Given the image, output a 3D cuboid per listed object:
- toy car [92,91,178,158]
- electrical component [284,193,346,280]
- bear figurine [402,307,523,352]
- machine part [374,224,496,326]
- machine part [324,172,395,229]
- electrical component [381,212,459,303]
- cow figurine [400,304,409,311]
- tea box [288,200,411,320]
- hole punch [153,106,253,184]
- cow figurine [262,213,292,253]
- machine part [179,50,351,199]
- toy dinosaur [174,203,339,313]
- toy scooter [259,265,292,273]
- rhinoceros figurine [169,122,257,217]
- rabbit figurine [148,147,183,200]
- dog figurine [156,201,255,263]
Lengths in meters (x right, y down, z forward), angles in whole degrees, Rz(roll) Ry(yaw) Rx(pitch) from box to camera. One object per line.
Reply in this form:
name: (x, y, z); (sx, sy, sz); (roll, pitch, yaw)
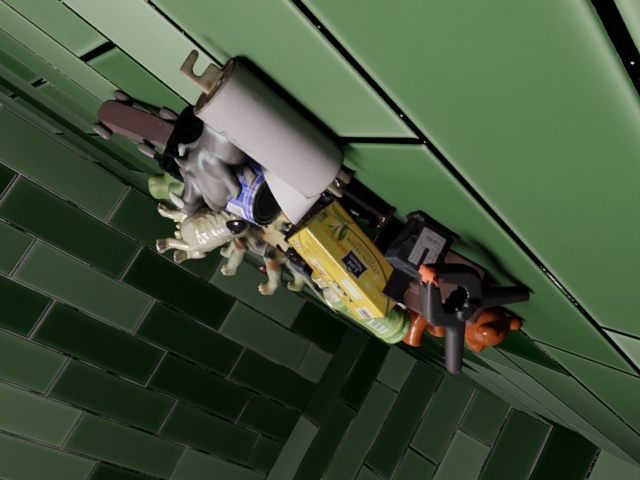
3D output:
toy car: (-0.331, -0.207, 0.973); (0.202, 0.089, 0.053); (23, 166, 29)
electrical component: (-0.002, -0.003, 0.911); (0.058, 0.134, 0.114); (25, 171, 28)
bear figurine: (0.266, 0.163, 1.014); (0.120, 0.131, 0.196); (-12, -153, -40)
machine part: (0.170, 0.065, 0.895); (0.201, 0.087, 0.201); (30, 169, 3)
machine part: (0.044, -0.064, 0.758); (0.138, 0.039, 0.084); (36, 163, -25)
electrical component: (0.128, 0.028, 0.736); (0.075, 0.119, 0.048); (34, 169, -10)
cow figurine: (0.201, 0.127, 1.147); (0.068, 0.098, 0.167); (15, -179, 39)
tea box: (0.041, 0.033, 0.793); (0.169, 0.068, 0.098); (50, 158, -6)
hole punch: (-0.177, -0.133, 0.849); (0.142, 0.115, 0.092); (26, 177, 24)
cow figurine: (-0.073, -0.039, 1.045); (0.127, 0.085, 0.194); (35, 160, 28)
machine part: (-0.055, -0.124, 0.620); (0.243, 0.079, 0.079); (35, 169, -29)
toy dinosaur: (-0.114, 0.008, 1.204); (0.405, 0.192, 0.131); (21, -153, 2)
toy scooter: (-0.075, 0.038, 1.321); (0.184, 0.135, 0.075); (31, 169, -14)
rhinoceros figurine: (-0.141, -0.103, 0.717); (0.112, 0.073, 0.190); (30, 127, -3)
rabbit figurine: (-0.259, -0.139, 1.047); (0.159, 0.121, 0.170); (27, 155, 5)
dog figurine: (-0.201, -0.019, 1.060); (0.191, 0.121, 0.172); (-4, 178, 12)
